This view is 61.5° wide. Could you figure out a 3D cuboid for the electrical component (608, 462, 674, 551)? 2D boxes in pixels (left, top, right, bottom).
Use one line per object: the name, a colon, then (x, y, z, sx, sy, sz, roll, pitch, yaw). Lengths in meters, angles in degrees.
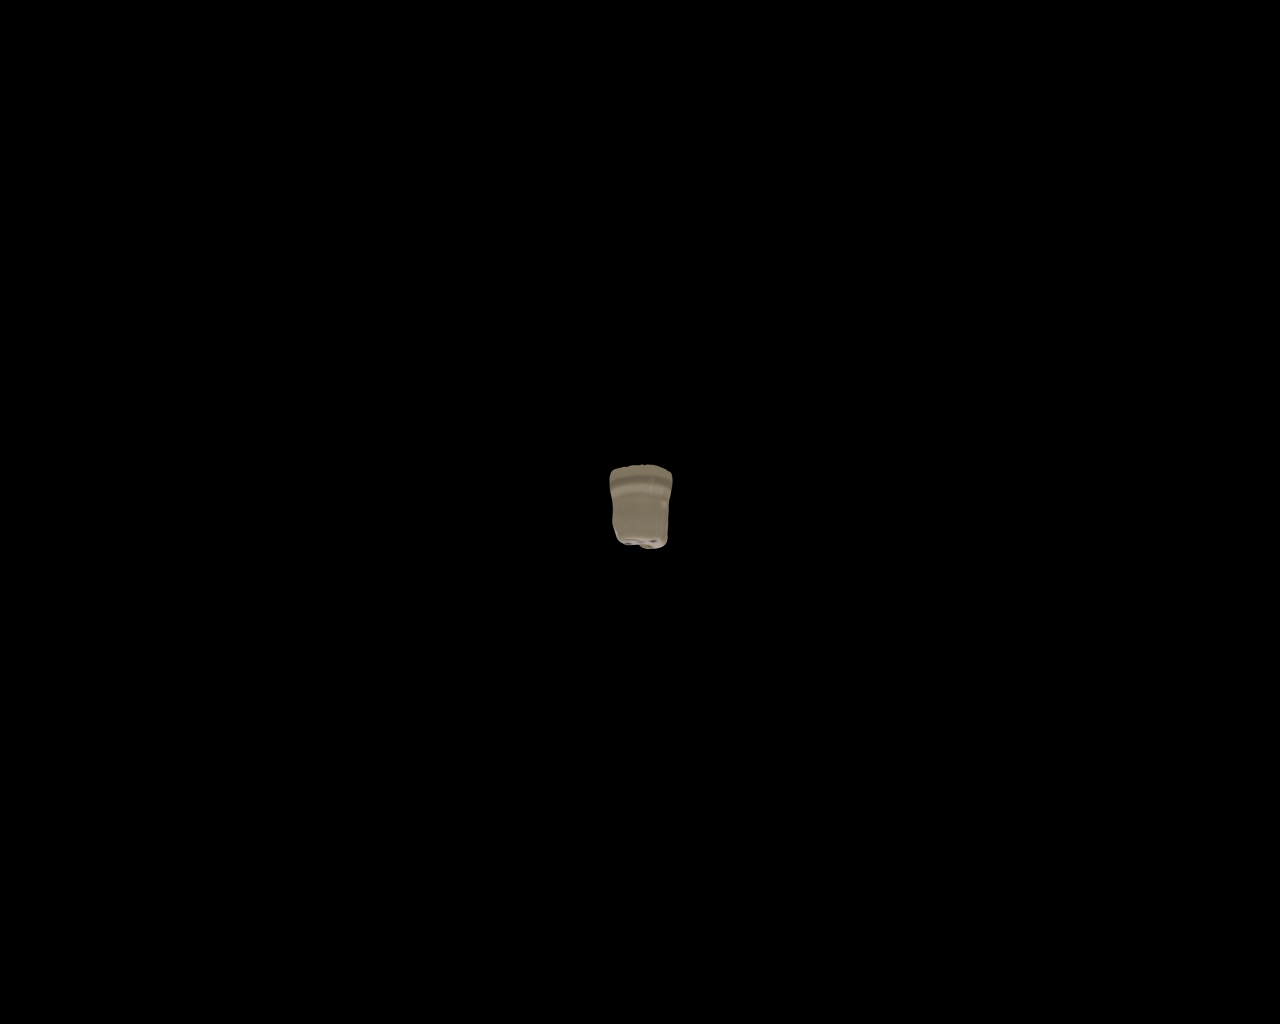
electrical component: (0.001, -0.003, 0.650, 0.040, 0.046, 0.040, 0, -16, 0)
